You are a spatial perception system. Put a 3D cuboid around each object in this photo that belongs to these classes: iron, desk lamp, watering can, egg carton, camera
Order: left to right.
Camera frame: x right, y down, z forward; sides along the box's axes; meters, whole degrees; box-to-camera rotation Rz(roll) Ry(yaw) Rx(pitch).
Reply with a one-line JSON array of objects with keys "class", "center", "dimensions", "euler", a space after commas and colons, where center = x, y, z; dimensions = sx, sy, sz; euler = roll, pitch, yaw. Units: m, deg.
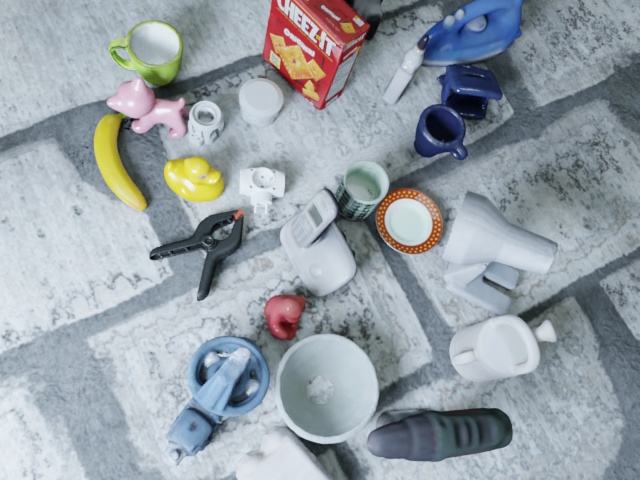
[{"class": "egg carton", "center": [-0.048, 0.364, 0.866], "dimensions": [0.150, 0.069, 0.107], "euler": [46, 70, 5]}, {"class": "camera", "center": [0.048, -0.485, 1.139], "dimensions": [0.137, 0.100, 0.143], "euler": [-10, 75, -15]}, {"class": "iron", "center": [0.306, -0.440, 1.159], "dimensions": [0.259, 0.141, 0.118], "euler": [-25, 79, -18]}, {"class": "desk lamp", "center": [0.286, 0.023, 0.969], "dimensions": [0.203, 0.213, 0.118], "euler": [26, 69, -3]}, {"class": "watering can", "center": [0.302, 0.171, 0.936], "dimensions": [0.173, 0.194, 0.101], "euler": [-36, 83, -20]}]

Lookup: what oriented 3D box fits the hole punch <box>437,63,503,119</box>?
[{"class": "hole punch", "center": [0.299, -0.309, 1.142], "dimensions": [0.109, 0.091, 0.101], "euler": [6, 72, -10]}]

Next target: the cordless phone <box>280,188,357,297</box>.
[{"class": "cordless phone", "center": [0.009, 0.003, 0.931], "dimensions": [0.094, 0.185, 0.147], "euler": [-29, 81, -19]}]

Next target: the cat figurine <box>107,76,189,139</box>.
[{"class": "cat figurine", "center": [-0.290, -0.232, 0.977], "dimensions": [0.128, 0.117, 0.067], "euler": [4, 72, -11]}]

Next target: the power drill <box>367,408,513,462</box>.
[{"class": "power drill", "center": [0.157, 0.293, 0.859], "dimensions": [0.230, 0.208, 0.075], "euler": [-3, 73, -13]}]

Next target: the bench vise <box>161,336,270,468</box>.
[{"class": "bench vise", "center": [-0.138, 0.226, 0.810], "dimensions": [0.121, 0.219, 0.207], "euler": [18, 70, -6]}]

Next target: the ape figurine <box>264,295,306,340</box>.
[{"class": "ape figurine", "center": [-0.052, 0.118, 0.931], "dimensions": [0.078, 0.092, 0.076], "euler": [-37, 83, -20]}]

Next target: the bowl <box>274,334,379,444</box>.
[{"class": "bowl", "center": [0.005, 0.237, 0.915], "dimensions": [0.167, 0.074, 0.167], "euler": [4, 72, -11]}]

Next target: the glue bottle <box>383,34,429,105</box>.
[{"class": "glue bottle", "center": [0.168, -0.328, 1.076], "dimensions": [0.037, 0.173, 0.078], "euler": [30, 69, -1]}]

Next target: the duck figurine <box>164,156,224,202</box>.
[{"class": "duck figurine", "center": [-0.214, -0.114, 0.973], "dimensions": [0.104, 0.086, 0.077], "euler": [21, 70, -5]}]

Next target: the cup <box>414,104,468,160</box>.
[{"class": "cup", "center": [0.226, -0.187, 1.086], "dimensions": [0.092, 0.095, 0.117], "euler": [-36, 83, -20]}]
